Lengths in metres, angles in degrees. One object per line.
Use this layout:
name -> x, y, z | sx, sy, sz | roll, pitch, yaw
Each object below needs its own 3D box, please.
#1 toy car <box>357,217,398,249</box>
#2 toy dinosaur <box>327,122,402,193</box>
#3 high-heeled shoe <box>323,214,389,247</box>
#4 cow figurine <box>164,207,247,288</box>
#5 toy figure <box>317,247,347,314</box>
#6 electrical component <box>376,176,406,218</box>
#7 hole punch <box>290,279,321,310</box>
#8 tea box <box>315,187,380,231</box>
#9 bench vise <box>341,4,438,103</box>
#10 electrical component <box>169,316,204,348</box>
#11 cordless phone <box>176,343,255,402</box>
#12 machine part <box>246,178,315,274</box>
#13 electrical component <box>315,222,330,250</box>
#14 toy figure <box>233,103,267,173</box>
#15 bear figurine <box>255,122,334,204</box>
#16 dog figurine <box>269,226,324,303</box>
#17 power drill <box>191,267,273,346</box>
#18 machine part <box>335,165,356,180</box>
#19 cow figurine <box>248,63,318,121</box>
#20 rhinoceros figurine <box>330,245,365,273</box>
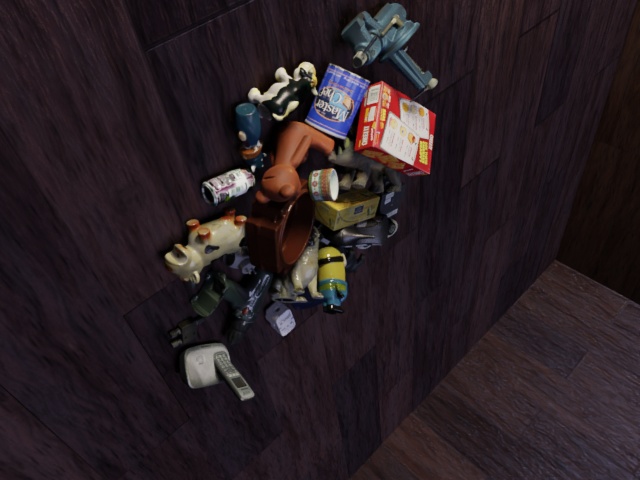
toy car -> 0.157, -0.025, 1.640 | 0.202, 0.074, 0.056 | -25, 136, -38
toy dinosaur -> 0.166, -0.221, 1.405 | 0.471, 0.105, 0.198 | -3, 97, -50
high-heeled shoe -> 0.109, -0.027, 1.525 | 0.249, 0.145, 0.086 | -26, 116, -69
cow figurine -> -0.250, 0.019, 1.169 | 0.195, 0.086, 0.127 | -27, 131, -37
toy figure -> 0.031, 0.105, 1.438 | 0.089, 0.082, 0.180 | 40, 46, -57
electrical component -> 0.199, -0.130, 1.618 | 0.115, 0.058, 0.134 | -27, 137, -39
hole punch -> -0.040, 0.144, 1.534 | 0.116, 0.092, 0.142 | -41, 148, -14
tea box -> 0.069, -0.092, 1.452 | 0.169, 0.098, 0.068 | -22, 135, -42
bench vise -> 0.171, -0.419, 1.208 | 0.129, 0.240, 0.224 | -33, -159, 44
electrical component -> -0.322, 0.222, 1.305 | 0.094, 0.021, 0.063 | -28, 138, -35
cordless phone -> -0.260, 0.347, 1.345 | 0.146, 0.184, 0.088 | 4, 120, -53
machine part -> -0.086, -0.037, 1.259 | 0.201, 0.087, 0.200 | -53, 153, -44
electrical component -> -0.003, -0.006, 1.490 | 0.078, 0.045, 0.102 | 40, 83, -30
toy figure -> -0.145, -0.210, 1.121 | 0.064, 0.058, 0.154 | -30, 144, -24
bear figurine -> -0.057, -0.154, 1.169 | 0.131, 0.120, 0.196 | 28, 59, -43
dog figurine -> -0.069, 0.064, 1.428 | 0.121, 0.172, 0.190 | 28, 56, -54
power drill -> -0.218, 0.161, 1.331 | 0.207, 0.086, 0.232 | 25, 97, -52
machine part -> 0.093, -0.194, 1.449 | 0.139, 0.039, 0.084 | 0, 123, -53
cow figurine -> -0.057, -0.308, 1.109 | 0.167, 0.098, 0.068 | -42, 138, -19
rhinoceros figurine -> 0.053, 0.057, 1.594 | 0.190, 0.073, 0.112 | 11, 118, -55
